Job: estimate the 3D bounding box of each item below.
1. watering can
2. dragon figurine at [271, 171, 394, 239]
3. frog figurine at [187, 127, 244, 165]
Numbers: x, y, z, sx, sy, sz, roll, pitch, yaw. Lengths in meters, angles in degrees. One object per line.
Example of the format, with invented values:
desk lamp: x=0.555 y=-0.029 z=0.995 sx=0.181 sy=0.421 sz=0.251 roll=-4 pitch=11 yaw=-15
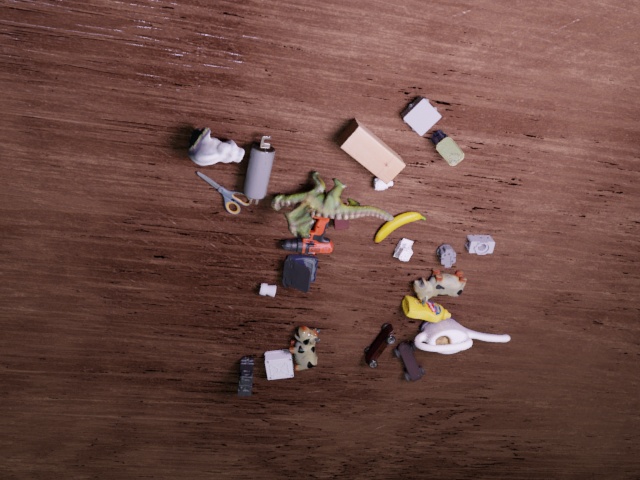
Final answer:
watering can: x=0.526 y=0.366 z=1.979 sx=0.348 sy=0.226 sz=0.103 roll=-6 pitch=103 yaw=-3
dragon figurine: x=0.005 y=-0.082 z=1.632 sx=0.246 sy=0.414 sz=0.119 roll=-44 pitch=141 yaw=-24
frog figurine: x=-0.323 y=-0.271 z=1.596 sx=0.157 sy=0.125 sz=0.136 roll=34 pitch=145 yaw=-32
